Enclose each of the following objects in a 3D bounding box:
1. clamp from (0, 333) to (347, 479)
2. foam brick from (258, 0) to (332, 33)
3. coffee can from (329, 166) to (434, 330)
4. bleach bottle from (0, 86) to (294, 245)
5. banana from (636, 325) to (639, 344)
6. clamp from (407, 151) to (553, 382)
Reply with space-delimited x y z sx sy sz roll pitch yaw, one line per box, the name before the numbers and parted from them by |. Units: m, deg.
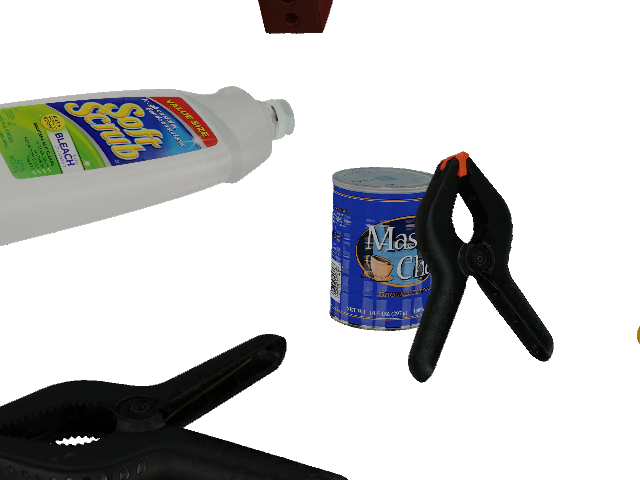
clamp | -0.096 0.102 0.593 0.210 0.036 0.164 -1 24 -9
foam brick | -0.024 -0.218 0.894 0.053 0.051 0.078 2 -39 14
coffee can | 0.061 0.006 1.043 0.103 0.140 0.103 1 14 0
bleach bottle | -0.137 -0.071 0.774 0.250 0.103 0.068 -17 -30 -27
banana | 0.312 0.042 0.737 0.198 0.037 0.069 -3 34 2
clamp | 0.103 0.023 0.798 0.120 0.171 0.039 -15 -3 -28
